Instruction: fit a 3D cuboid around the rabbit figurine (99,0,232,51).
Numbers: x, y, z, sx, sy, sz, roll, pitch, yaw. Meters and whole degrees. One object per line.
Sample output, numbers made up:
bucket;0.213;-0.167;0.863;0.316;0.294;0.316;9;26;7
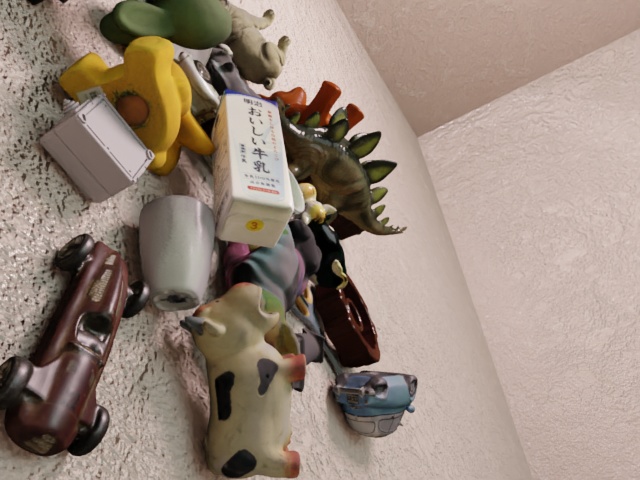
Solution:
rabbit figurine;-0.177;-0.285;0.605;0.170;0.159;0.121;50;-19;-23

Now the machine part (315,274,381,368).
machine part;0.047;0.138;0.950;0.179;0.056;0.179;59;14;-25

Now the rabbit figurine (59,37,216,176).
rabbit figurine;-0.188;-0.161;0.630;0.162;0.122;0.173;60;12;-26

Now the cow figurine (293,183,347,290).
cow figurine;-0.004;-0.003;0.837;0.098;0.068;0.167;36;-33;54

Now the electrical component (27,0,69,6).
electrical component;-0.317;-0.325;0.577;0.134;0.058;0.115;41;33;-50

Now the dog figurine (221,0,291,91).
dog figurine;-0.160;-0.371;0.993;0.190;0.121;0.172;-5;63;-57

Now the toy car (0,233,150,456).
toy car;-0.193;0.075;0.440;0.089;0.053;0.202;49;26;-32

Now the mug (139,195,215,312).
mug;-0.154;0.025;0.574;0.109;0.081;0.107;103;-16;-53

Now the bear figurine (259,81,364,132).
bear figurine;-0.028;-0.257;1.054;0.120;0.132;0.196;33;11;-45

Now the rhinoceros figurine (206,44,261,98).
rhinoceros figurine;-0.146;-0.234;0.869;0.112;0.073;0.190;42;19;-56

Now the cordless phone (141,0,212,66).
cordless phone;-0.173;-0.311;0.740;0.146;0.184;0.089;26;39;-61

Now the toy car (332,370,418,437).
toy car;0.091;0.266;0.872;0.161;0.109;0.103;13;75;-56

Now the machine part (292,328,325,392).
machine part;-0.028;0.162;0.755;0.139;0.039;0.084;-10;95;-73

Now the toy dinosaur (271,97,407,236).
toy dinosaur;0.036;-0.099;0.939;0.105;0.198;0.470;52;1;37

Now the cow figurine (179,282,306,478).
cow figurine;-0.082;0.141;0.553;0.127;0.085;0.195;6;79;-19

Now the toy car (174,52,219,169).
toy car;-0.161;-0.171;0.769;0.201;0.073;0.056;54;23;-28

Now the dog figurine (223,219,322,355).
dog figurine;-0.062;0.076;0.698;0.191;0.109;0.219;43;34;-53

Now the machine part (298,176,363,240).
machine part;0.023;-0.109;1.154;0.201;0.087;0.201;23;48;-62
